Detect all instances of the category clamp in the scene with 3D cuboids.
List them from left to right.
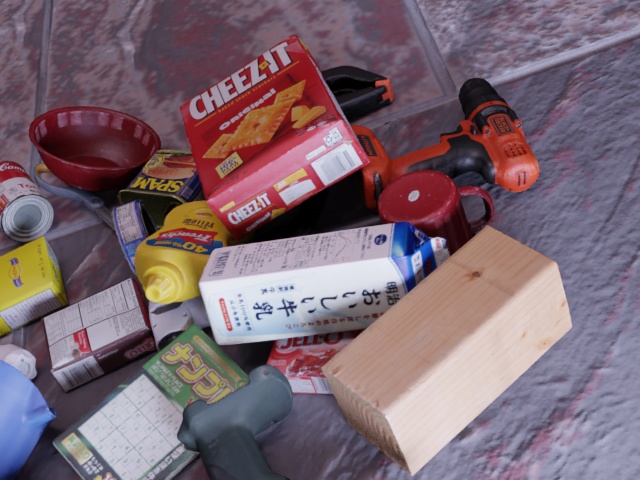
[{"bbox_3d":[-0.010,-0.187,1.336,0.210,0.036,0.164,-6,44,16],"label":"clamp"},{"bbox_3d":[-0.007,0.001,1.136,0.120,0.039,0.171,18,54,42],"label":"clamp"}]

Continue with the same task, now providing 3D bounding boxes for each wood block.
[{"bbox_3d":[0.115,0.094,0.943,0.206,0.090,0.091,-39,42,-17],"label":"wood block"}]

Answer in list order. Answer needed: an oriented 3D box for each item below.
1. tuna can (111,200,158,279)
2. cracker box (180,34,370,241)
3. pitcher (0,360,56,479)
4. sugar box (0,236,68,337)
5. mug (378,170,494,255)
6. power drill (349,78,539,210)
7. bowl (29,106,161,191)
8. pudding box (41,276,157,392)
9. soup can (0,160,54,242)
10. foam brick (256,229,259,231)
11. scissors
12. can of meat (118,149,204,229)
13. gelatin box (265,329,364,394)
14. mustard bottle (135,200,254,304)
[{"bbox_3d":[-0.200,-0.001,1.189,0.034,0.086,0.086,-20,41,1],"label":"tuna can"},{"bbox_3d":[-0.057,-0.118,1.157,0.164,0.072,0.214,-31,38,6],"label":"cracker box"},{"bbox_3d":[-0.368,0.229,0.994,0.149,0.145,0.242,-41,20,53],"label":"pitcher"},{"bbox_3d":[-0.383,0.071,1.225,0.176,0.048,0.093,-24,41,-3],"label":"sugar box"},{"bbox_3d":[0.117,-0.019,1.067,0.117,0.081,0.093,-18,41,6],"label":"mug"},{"bbox_3d":[0.125,-0.107,1.157,0.187,0.057,0.184,-13,40,-3],"label":"power drill"},{"bbox_3d":[-0.282,-0.107,1.332,0.162,0.055,0.162,10,31,-6],"label":"bowl"},{"bbox_3d":[-0.234,0.099,1.135,0.113,0.039,0.090,-24,40,-4],"label":"pudding box"},{"bbox_3d":[-0.382,-0.049,1.334,0.068,0.068,0.102,-35,43,-13],"label":"soup can"},{"bbox_3d":[-0.087,-0.054,1.219,0.053,0.051,0.078,1,46,25],"label":"foam brick"},{"bbox_3d":[-0.269,-0.054,1.323,0.202,0.016,0.096,28,37,24],"label":"scissors"},{"bbox_3d":[-0.173,-0.061,1.262,0.102,0.057,0.083,7,47,30],"label":"can of meat"},{"bbox_3d":[-0.004,0.110,1.024,0.089,0.030,0.073,-2,44,22],"label":"gelatin box"},{"bbox_3d":[-0.138,0.017,1.107,0.096,0.058,0.191,11,24,10],"label":"mustard bottle"}]
